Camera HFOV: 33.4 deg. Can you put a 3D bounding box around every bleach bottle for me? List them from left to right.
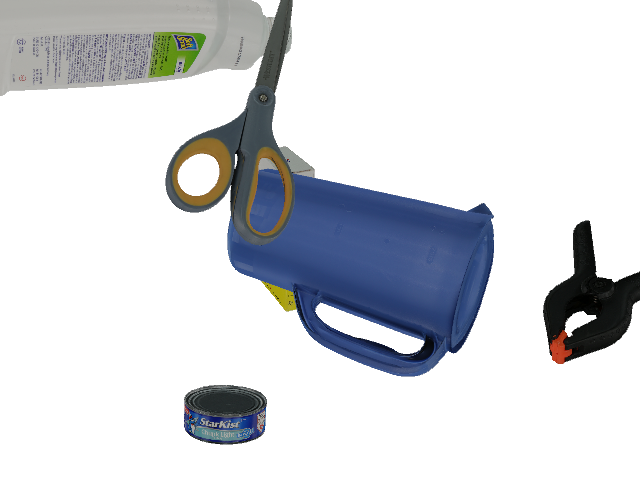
[{"bbox_3d":[-0.150,-0.167,0.887,0.250,0.068,0.103,-2,-27,-16],"label":"bleach bottle"}]

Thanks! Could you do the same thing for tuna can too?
[{"bbox_3d":[-0.099,0.180,1.104,0.086,0.034,0.086,3,12,-1],"label":"tuna can"}]

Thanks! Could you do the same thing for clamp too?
[{"bbox_3d":[0.257,0.045,1.009,0.171,0.039,0.120,-36,42,-27],"label":"clamp"}]

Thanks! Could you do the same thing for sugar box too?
[{"bbox_3d":[-0.041,-0.014,1.275,0.048,0.176,0.093,-12,25,-20],"label":"sugar box"}]

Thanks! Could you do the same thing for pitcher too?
[{"bbox_3d":[0.034,0.020,1.013,0.243,0.145,0.149,16,21,18],"label":"pitcher"}]

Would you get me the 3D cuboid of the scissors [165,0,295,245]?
[{"bbox_3d":[-0.059,-0.091,0.737,0.096,0.202,0.016,3,-24,-17],"label":"scissors"}]
